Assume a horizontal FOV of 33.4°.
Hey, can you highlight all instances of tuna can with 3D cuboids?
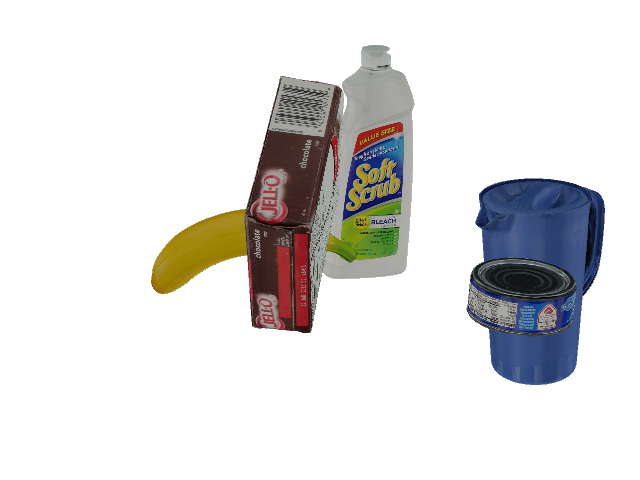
[{"bbox_3d":[0.162,0.044,0.860,0.086,0.034,0.086,2,21,-1],"label":"tuna can"}]

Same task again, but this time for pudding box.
[{"bbox_3d":[-0.014,-0.020,0.587,0.039,0.113,0.090,9,-41,6],"label":"pudding box"}]

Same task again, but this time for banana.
[{"bbox_3d":[-0.071,0.008,0.864,0.198,0.069,0.037,-9,32,30],"label":"banana"}]

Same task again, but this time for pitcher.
[{"bbox_3d":[0.275,0.049,1.331,0.149,0.243,0.145,2,22,15],"label":"pitcher"}]

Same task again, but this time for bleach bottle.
[{"bbox_3d":[0.049,-0.084,1.154,0.102,0.251,0.068,-3,25,-6],"label":"bleach bottle"}]
